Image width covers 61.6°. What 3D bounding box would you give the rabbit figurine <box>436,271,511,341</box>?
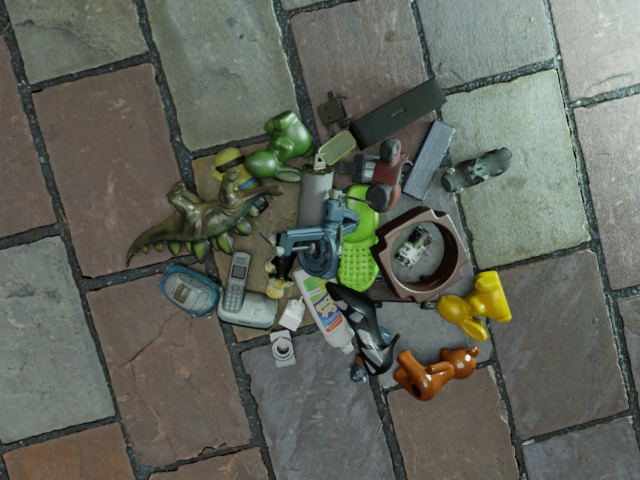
[{"bbox_3d":[0.388,0.169,1.372,0.173,0.122,0.162,-15,104,13],"label":"rabbit figurine"}]

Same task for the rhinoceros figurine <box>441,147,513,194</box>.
[{"bbox_3d":[0.389,-0.168,1.335,0.190,0.112,0.073,-22,97,-8],"label":"rhinoceros figurine"}]

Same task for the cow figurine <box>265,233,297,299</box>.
[{"bbox_3d":[-0.092,0.061,1.323,0.068,0.098,0.167,9,79,-20],"label":"cow figurine"}]

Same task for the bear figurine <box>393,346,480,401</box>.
[{"bbox_3d":[0.303,0.320,1.375,0.196,0.120,0.132,-29,50,-24],"label":"bear figurine"}]

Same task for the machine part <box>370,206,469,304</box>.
[{"bbox_3d":[0.238,0.033,1.298,0.201,0.087,0.200,-30,104,-3],"label":"machine part"}]

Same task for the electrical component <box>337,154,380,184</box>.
[{"bbox_3d":[0.106,-0.177,1.335,0.119,0.048,0.074,5,93,-31],"label":"electrical component"}]

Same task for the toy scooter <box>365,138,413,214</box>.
[{"bbox_3d":[0.175,-0.157,1.304,0.075,0.135,0.183,20,111,25],"label":"toy scooter"}]

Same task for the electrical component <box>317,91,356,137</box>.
[{"bbox_3d":[0.040,-0.320,1.348,0.078,0.045,0.102,-25,92,28],"label":"electrical component"}]

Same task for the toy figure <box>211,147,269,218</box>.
[{"bbox_3d":[-0.193,-0.145,1.332,0.089,0.082,0.180,-39,93,5],"label":"toy figure"}]

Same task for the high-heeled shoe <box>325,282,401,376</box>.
[{"bbox_3d":[0.087,0.221,1.330,0.249,0.086,0.145,39,117,12],"label":"high-heeled shoe"}]

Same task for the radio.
[{"bbox_3d":[0.183,-0.301,1.308,0.230,0.131,0.073,-28,95,0],"label":"radio"}]

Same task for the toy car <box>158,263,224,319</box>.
[{"bbox_3d":[-0.326,0.126,1.336,0.161,0.103,0.109,32,91,-6],"label":"toy car"}]

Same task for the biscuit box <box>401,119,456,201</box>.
[{"bbox_3d":[0.270,-0.200,1.354,0.063,0.059,0.202,25,93,-3],"label":"biscuit box"}]

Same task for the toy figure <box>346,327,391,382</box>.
[{"bbox_3d":[0.128,0.299,1.384,0.057,0.064,0.154,25,99,-40],"label":"toy figure"}]

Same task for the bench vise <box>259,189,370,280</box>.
[{"bbox_3d":[-0.010,-0.008,1.232,0.129,0.240,0.223,34,118,37],"label":"bench vise"}]

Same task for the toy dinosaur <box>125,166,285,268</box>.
[{"bbox_3d":[-0.295,-0.044,1.290,0.472,0.105,0.198,-14,110,17],"label":"toy dinosaur"}]

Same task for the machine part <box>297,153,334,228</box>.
[{"bbox_3d":[-0.014,-0.099,1.308,0.079,0.079,0.243,5,124,-2],"label":"machine part"}]

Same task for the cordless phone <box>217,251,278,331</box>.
[{"bbox_3d":[-0.173,0.126,1.352,0.147,0.089,0.184,11,89,-2],"label":"cordless phone"}]

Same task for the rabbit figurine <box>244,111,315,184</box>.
[{"bbox_3d":[-0.107,-0.208,1.315,0.170,0.121,0.159,-44,116,-13],"label":"rabbit figurine"}]

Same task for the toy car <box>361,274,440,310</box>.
[{"bbox_3d":[0.206,0.133,1.378,0.202,0.053,0.089,0,80,0],"label":"toy car"}]
